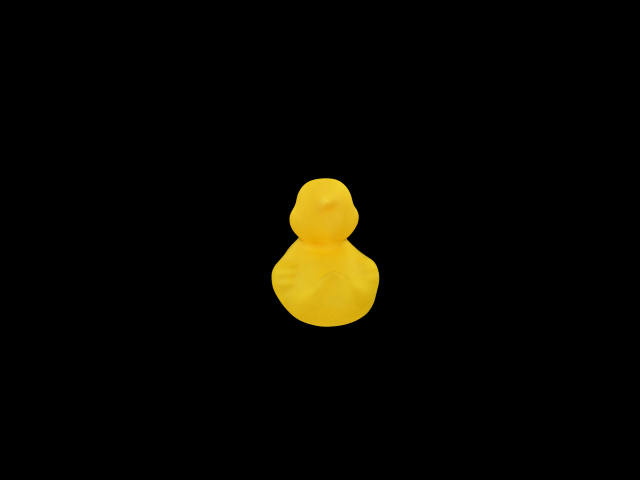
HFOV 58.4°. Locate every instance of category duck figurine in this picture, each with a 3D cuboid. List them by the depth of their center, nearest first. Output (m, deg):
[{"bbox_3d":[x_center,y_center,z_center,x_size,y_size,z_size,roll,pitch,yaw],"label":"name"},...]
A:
[{"bbox_3d":[0.004,0.001,0.400,0.077,0.086,0.104,-4,29,-6],"label":"duck figurine"}]
